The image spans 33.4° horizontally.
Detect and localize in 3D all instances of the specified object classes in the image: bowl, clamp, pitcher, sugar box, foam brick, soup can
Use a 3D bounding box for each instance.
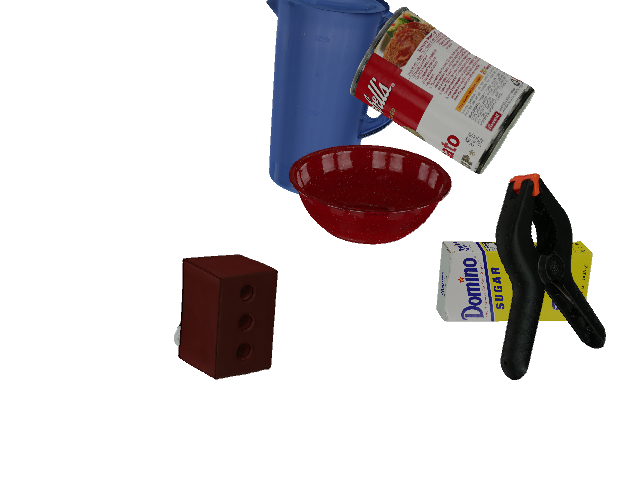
[{"bbox_3d":[0.048,-0.041,1.069,0.162,0.055,0.162,2,28,-1],"label":"bowl"},{"bbox_3d":[0.182,0.032,0.908,0.120,0.171,0.039,-25,8,-40],"label":"clamp"},{"bbox_3d":[0.012,-0.179,1.298,0.144,0.243,0.149,-5,28,-25],"label":"pitcher"},{"bbox_3d":[0.233,0.050,1.289,0.176,0.093,0.048,-1,20,-8],"label":"sugar box"},{"bbox_3d":[-0.068,0.054,0.782,0.052,0.078,0.051,-6,16,-38],"label":"foam brick"},{"bbox_3d":[0.080,-0.098,0.702,0.102,0.068,0.068,34,5,8],"label":"soup can"}]

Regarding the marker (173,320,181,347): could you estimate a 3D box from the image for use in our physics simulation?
[{"bbox_3d":[-0.117,0.066,1.006,0.020,0.020,0.121,0,22,5],"label":"marker"}]
